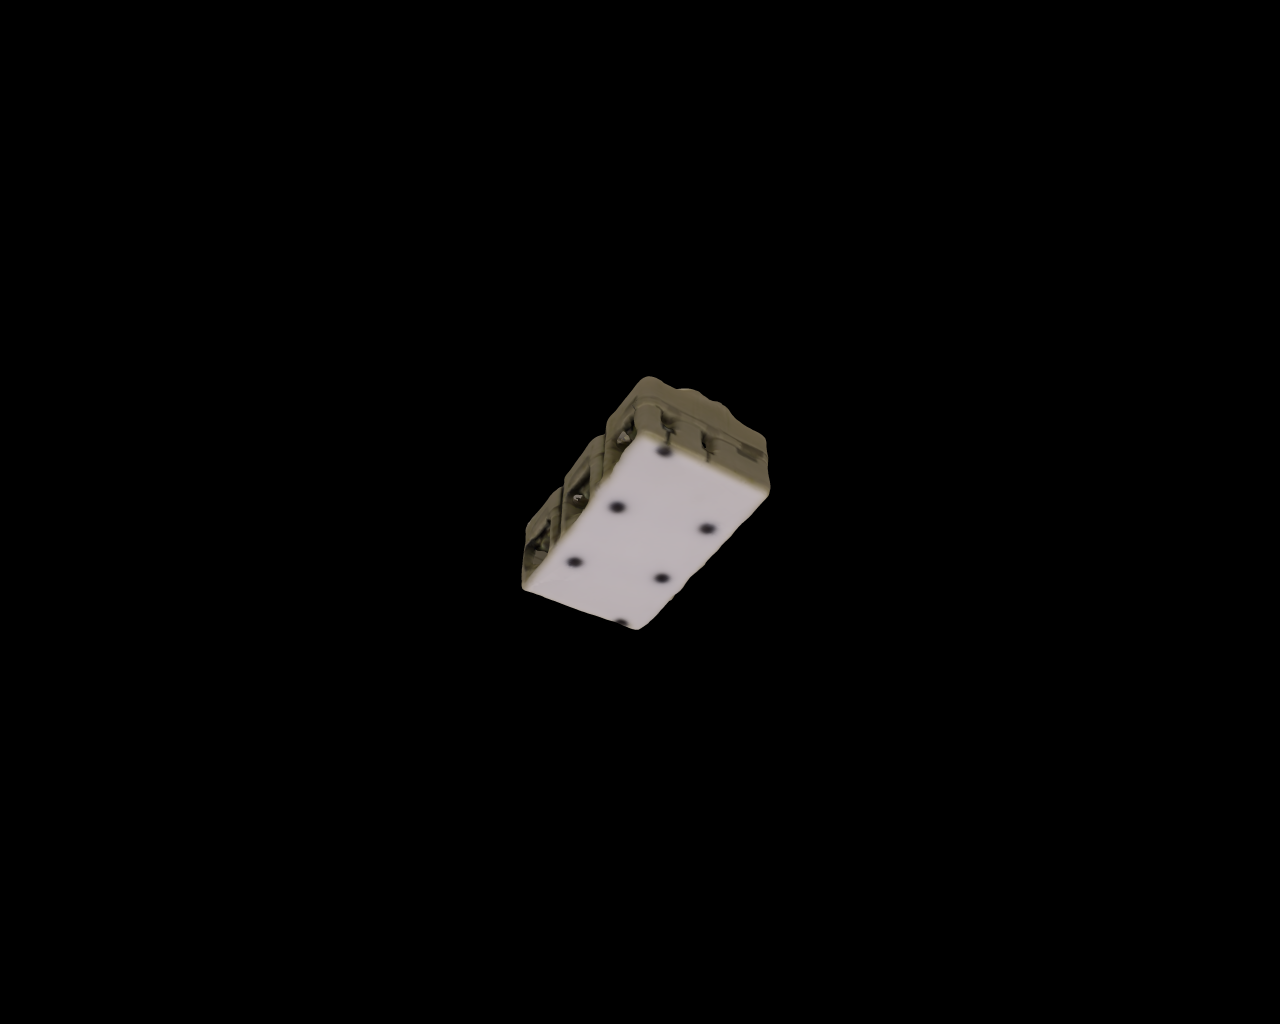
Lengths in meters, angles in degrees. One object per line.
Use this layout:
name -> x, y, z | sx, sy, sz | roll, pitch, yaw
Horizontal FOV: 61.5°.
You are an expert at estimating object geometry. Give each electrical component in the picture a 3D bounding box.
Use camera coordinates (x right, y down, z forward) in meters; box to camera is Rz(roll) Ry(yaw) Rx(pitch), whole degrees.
electrical component -> 0.001, -0.003, 0.650 | 0.089, 0.062, 0.150 | 24, -50, -22
